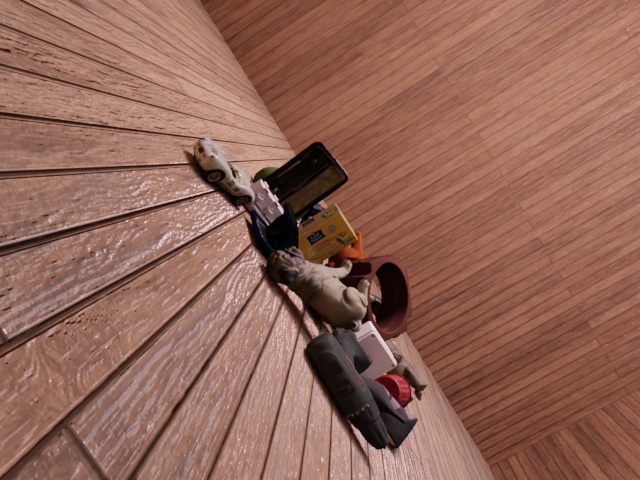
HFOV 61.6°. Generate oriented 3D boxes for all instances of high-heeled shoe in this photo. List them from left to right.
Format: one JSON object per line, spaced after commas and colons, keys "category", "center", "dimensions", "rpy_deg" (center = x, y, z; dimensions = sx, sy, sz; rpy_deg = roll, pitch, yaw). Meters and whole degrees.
{"category": "high-heeled shoe", "center": [0.139, 0.384, 1.212], "dimensions": [0.145, 0.086, 0.248], "rpy_deg": [34, -20, 26]}

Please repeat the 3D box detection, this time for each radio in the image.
{"category": "radio", "center": [-0.051, -0.144, 1.395], "dimensions": [0.131, 0.229, 0.073], "rpy_deg": [55, 3, 2]}

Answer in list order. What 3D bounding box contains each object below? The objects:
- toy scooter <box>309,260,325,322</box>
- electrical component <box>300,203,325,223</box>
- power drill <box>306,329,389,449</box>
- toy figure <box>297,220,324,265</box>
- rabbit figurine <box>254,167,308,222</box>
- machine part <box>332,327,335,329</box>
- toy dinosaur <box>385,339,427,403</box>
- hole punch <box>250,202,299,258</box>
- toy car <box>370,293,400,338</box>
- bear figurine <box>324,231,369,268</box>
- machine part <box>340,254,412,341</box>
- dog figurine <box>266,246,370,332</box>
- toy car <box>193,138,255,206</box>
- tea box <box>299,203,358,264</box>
{"category": "toy scooter", "center": [-0.008, 0.107, 1.247], "dimensions": [0.135, 0.075, 0.184], "rpy_deg": [54, 5, -37]}
{"category": "electrical component", "center": [-0.025, -0.038, 1.534], "dimensions": [0.058, 0.134, 0.115], "rpy_deg": [13, 18, -13]}
{"category": "power drill", "center": [0.059, 0.270, 1.047], "dimensions": [0.232, 0.086, 0.207], "rpy_deg": [55, 15, -4]}
{"category": "toy figure", "center": [-0.043, 0.015, 1.445], "dimensions": [0.154, 0.058, 0.064], "rpy_deg": [55, -12, -31]}
{"category": "rabbit figurine", "center": [-0.098, -0.142, 1.488], "dimensions": [0.170, 0.159, 0.121], "rpy_deg": [39, 24, -22]}
{"category": "machine part", "center": [0.071, 0.261, 1.308], "dimensions": [0.084, 0.039, 0.139], "rpy_deg": [33, 27, -55]}
{"category": "toy dinosaur", "center": [0.153, 0.302, 1.463], "dimensions": [0.470, 0.105, 0.199], "rpy_deg": [49, 3, -30]}
{"category": "hole punch", "center": [-0.096, -0.006, 1.148], "dimensions": [0.142, 0.092, 0.115], "rpy_deg": [-118, -159, -50]}
{"category": "toy car", "center": [0.165, 0.197, 1.492], "dimensions": [0.202, 0.053, 0.089], "rpy_deg": [53, 0, -39]}
{"category": "bear figurine", "center": [0.061, 0.035, 1.457], "dimensions": [0.195, 0.120, 0.132], "rpy_deg": [36, 39, -73]}
{"category": "machine part", "center": [0.139, 0.142, 1.327], "dimensions": [0.201, 0.087, 0.201], "rpy_deg": [-9, 92, -50]}
{"category": "dog figurine", "center": [-0.009, 0.103, 1.064], "dimensions": [0.190, 0.121, 0.173], "rpy_deg": [14, 25, -42]}
{"category": "toy car", "center": [-0.188, -0.132, 1.079], "dimensions": [0.073, 0.056, 0.201], "rpy_deg": [62, 8, 27]}
{"category": "tea box", "center": [-0.003, -0.004, 1.366], "dimensions": [0.098, 0.170, 0.068], "rpy_deg": [53, 9, -29]}
